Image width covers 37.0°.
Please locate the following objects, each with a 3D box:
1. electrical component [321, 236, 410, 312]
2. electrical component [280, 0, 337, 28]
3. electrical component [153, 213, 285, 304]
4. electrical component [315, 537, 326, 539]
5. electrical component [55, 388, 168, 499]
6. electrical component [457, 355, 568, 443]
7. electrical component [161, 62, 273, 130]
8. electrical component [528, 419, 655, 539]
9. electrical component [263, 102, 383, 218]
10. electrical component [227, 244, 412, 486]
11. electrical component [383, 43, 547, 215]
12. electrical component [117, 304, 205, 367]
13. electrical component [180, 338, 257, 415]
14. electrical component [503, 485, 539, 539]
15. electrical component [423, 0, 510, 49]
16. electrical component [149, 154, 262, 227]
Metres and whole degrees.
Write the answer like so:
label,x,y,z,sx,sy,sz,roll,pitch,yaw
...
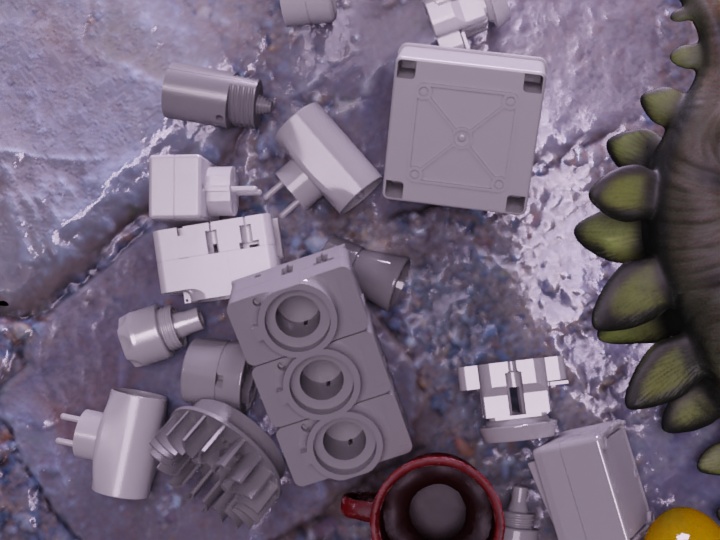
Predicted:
label,x,y,z,sx,sy,sz,roll,pitch,yaw
electrical component,0.000,0.000,0.814,0.065,0.044,0.044,21,89,10
electrical component,-0.061,-0.255,0.825,0.074,0.052,0.138,-5,86,5
electrical component,-0.105,-0.007,0.817,0.089,0.050,0.055,-9,86,4
electrical component,-0.036,0.253,0.790,0.062,0.061,0.096,38,86,6
electrical component,-0.193,0.128,0.821,0.079,0.044,0.077,11,88,5
electrical component,0.114,0.096,0.790,0.078,0.058,0.057,-7,84,4
electrical component,-0.107,-0.132,0.828,0.081,0.043,0.043,10,88,5
electrical component,0.167,0.163,0.774,0.061,0.062,0.096,-18,85,30
electrical component,-0.037,-0.073,0.818,0.079,0.043,0.077,-41,85,2
electrical component,-0.028,0.071,0.775,0.089,0.061,0.150,-18,107,4
electrical component,0.076,-0.103,0.785,0.109,0.056,0.108,7,113,5
electrical component,-0.150,0.046,0.822,0.062,0.043,0.043,-19,86,3
electrical component,-0.105,0.079,0.812,0.047,0.055,0.055,8,88,9
electrical component,0.116,0.191,0.796,0.035,0.035,0.061,6,85,5
electrical component,0.078,-0.203,0.809,0.057,0.058,0.078,-19,86,7
electrical component,-0.114,-0.059,0.813,0.077,0.066,0.047,-1,87,5
